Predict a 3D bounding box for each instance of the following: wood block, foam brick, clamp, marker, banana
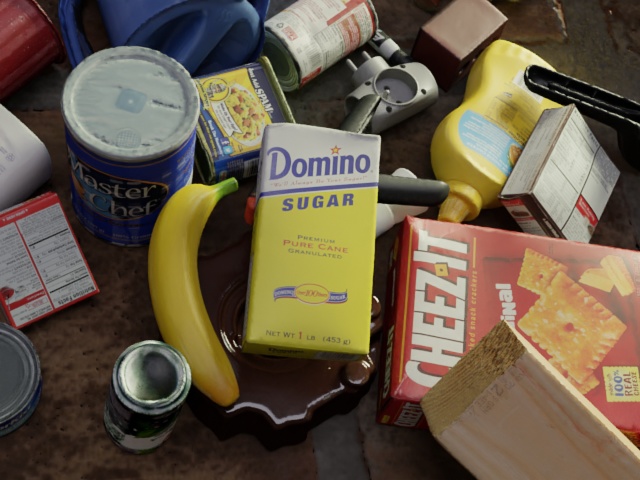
[{"bbox_3d":[0.178,0.165,0.759,0.206,0.091,0.090,44,95,-7],"label":"wood block"},{"bbox_3d":[0.131,-0.190,1.016,0.051,0.053,0.078,41,64,13],"label":"foam brick"},{"bbox_3d":[0.010,-0.061,0.887,0.171,0.039,0.120,-14,55,-21],"label":"clamp"},{"bbox_3d":[0.049,-0.198,1.025,0.020,0.020,0.121,-37,73,-25],"label":"marker"},{"bbox_3d":[0.303,-0.109,0.937,0.209,0.165,0.036,37,57,-29],"label":"clamp"},{"bbox_3d":[-0.096,0.031,0.807,0.069,0.037,0.198,0,61,-4],"label":"banana"}]

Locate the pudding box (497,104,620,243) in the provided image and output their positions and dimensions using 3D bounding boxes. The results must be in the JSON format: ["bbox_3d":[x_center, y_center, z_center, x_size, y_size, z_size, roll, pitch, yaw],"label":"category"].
[{"bbox_3d":[0.212,-0.049,0.936,0.090,0.039,0.113,48,56,-26],"label":"pudding box"}]

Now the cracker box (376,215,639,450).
[{"bbox_3d":[0.161,0.077,0.864,0.213,0.072,0.164,9,61,-4],"label":"cracker box"}]

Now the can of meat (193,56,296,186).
[{"bbox_3d":[-0.073,-0.101,0.929,0.083,0.057,0.102,-17,70,-16],"label":"can of meat"}]

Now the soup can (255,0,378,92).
[{"bbox_3d":[-0.006,-0.189,0.983,0.102,0.068,0.068,-38,74,-24],"label":"soup can"}]

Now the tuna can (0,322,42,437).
[{"bbox_3d":[-0.253,0.106,0.802,0.086,0.034,0.086,4,61,-7],"label":"tuna can"}]

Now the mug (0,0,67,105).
[{"bbox_3d":[-0.288,-0.169,0.922,0.117,0.093,0.081,25,61,40],"label":"mug"}]

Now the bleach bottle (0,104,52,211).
[{"bbox_3d":[-0.333,-0.009,0.836,0.102,0.068,0.250,39,65,9],"label":"bleach bottle"}]

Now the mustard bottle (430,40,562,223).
[{"bbox_3d":[0.152,-0.086,0.957,0.096,0.058,0.191,36,61,-9],"label":"mustard bottle"}]

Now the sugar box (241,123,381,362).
[{"bbox_3d":[-0.005,0.001,0.811,0.093,0.048,0.176,6,73,-8],"label":"sugar box"}]

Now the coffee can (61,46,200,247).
[{"bbox_3d":[-0.151,-0.071,0.854,0.102,0.140,0.103,4,61,-8],"label":"coffee can"}]

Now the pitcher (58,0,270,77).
[{"bbox_3d":[-0.160,-0.248,0.965,0.149,0.145,0.243,-9,59,-29],"label":"pitcher"}]

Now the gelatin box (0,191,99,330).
[{"bbox_3d":[-0.225,0.017,0.835,0.073,0.030,0.089,-26,105,-21],"label":"gelatin box"}]
